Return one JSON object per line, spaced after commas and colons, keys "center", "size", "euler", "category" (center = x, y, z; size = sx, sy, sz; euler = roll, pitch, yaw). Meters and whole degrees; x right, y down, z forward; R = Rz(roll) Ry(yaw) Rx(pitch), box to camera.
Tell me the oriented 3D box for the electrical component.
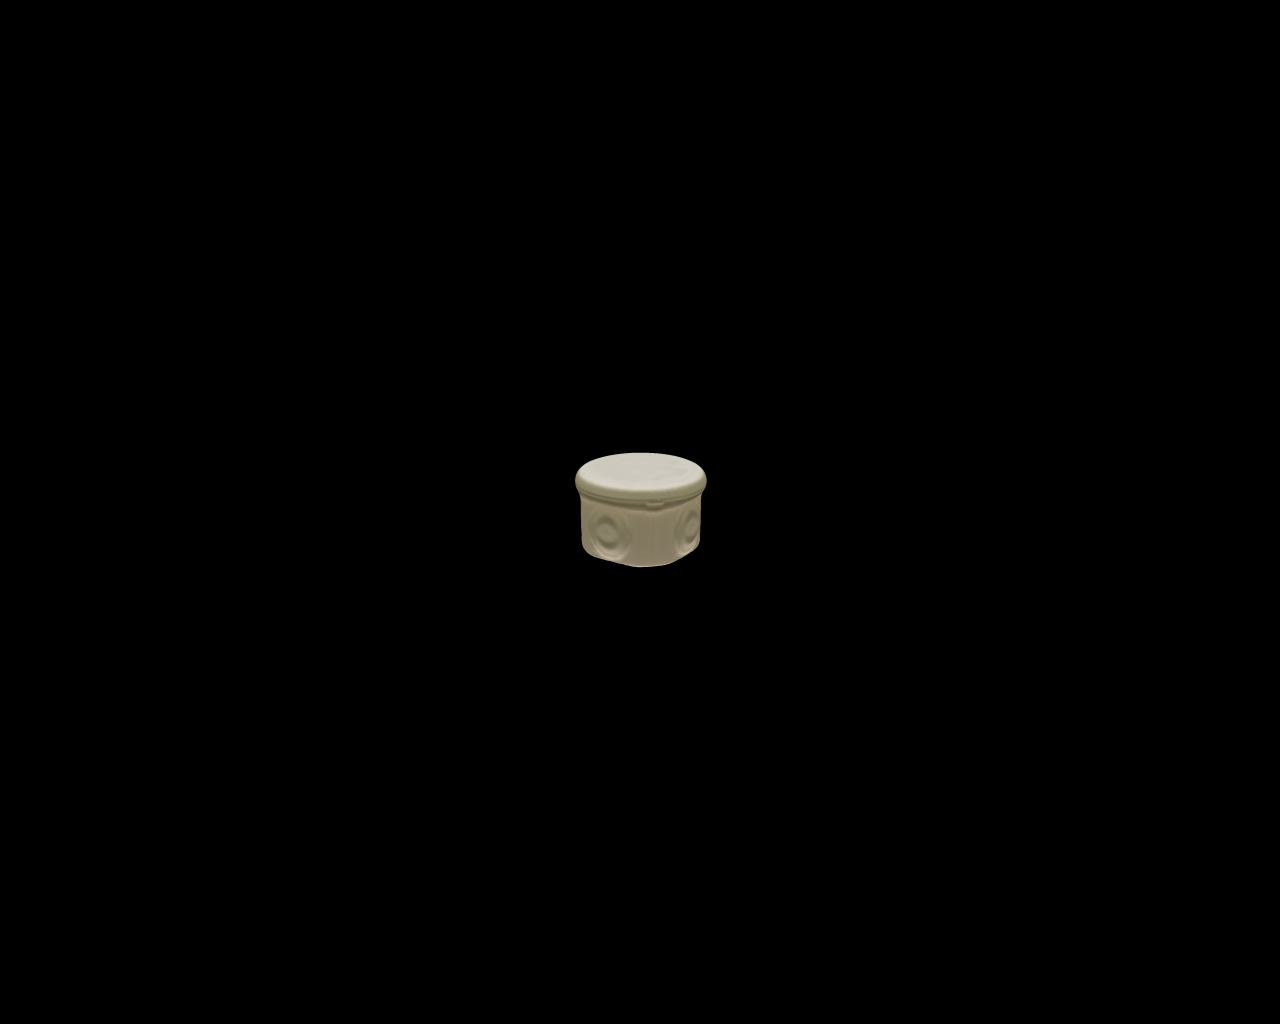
{"center": [0.001, -0.003, 0.650], "size": [0.080, 0.051, 0.080], "euler": [0, 19, 0], "category": "electrical component"}
